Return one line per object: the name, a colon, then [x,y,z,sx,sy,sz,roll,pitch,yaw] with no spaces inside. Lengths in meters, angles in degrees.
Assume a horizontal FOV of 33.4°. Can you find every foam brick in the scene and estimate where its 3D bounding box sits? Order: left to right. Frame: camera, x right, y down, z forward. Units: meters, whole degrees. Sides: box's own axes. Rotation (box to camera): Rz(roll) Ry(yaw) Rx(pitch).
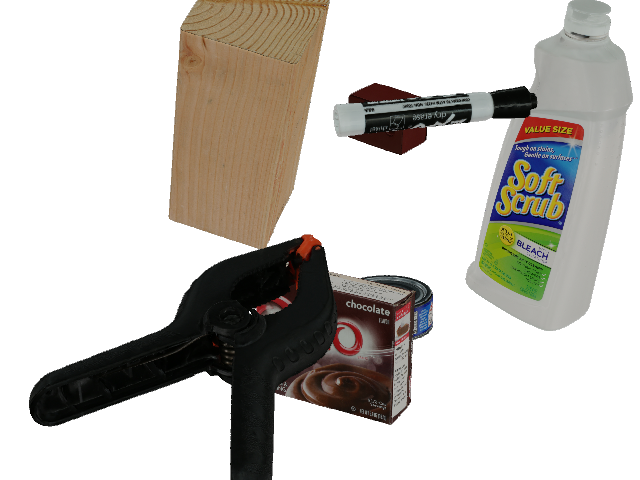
foam brick: [0.075,-0.137,1.194,0.078,0.053,0.051,22,37,34]

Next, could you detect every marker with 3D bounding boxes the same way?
marker: [0.068,-0.076,0.626,0.121,0.020,0.020,-7,1,-8]

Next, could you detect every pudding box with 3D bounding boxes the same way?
pudding box: [0.009,0.070,0.749,0.114,0.090,0.039,10,22,26]

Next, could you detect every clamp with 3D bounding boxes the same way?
clamp: [-0.037,0.057,0.505,0.120,0.039,0.171,30,48,24]

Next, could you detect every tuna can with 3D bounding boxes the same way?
tuna can: [0.060,0.061,0.974,0.086,0.034,0.086,-1,19,0]

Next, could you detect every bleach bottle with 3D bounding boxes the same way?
bleach bottle: [0.173,-0.058,0.798,0.067,0.251,0.103,-25,42,-35]

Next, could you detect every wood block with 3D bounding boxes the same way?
wood block: [-0.062,-0.101,0.860,0.091,0.090,0.206,18,-41,5]
